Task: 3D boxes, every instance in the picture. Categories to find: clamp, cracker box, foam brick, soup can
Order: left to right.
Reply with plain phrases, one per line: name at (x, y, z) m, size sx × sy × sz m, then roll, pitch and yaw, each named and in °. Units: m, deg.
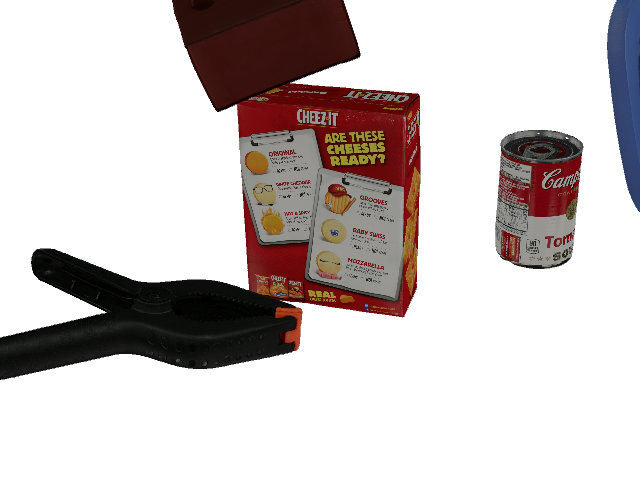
clamp at (-0.119, 0.048, 0.732) m, size 0.210 × 0.036 × 0.164 m, roll 2°, pitch 24°, yaw -8°
foam brick at (-0.028, -0.109, 0.516) m, size 0.078 × 0.053 × 0.051 m, roll -21°, pitch -32°, yaw 5°
cracker box at (0.011, -0.040, 1.038) m, size 0.164 × 0.214 × 0.072 m, roll 7°, pitch 29°, yaw 16°
soup can at (0.185, -0.035, 0.913) m, size 0.068 × 0.102 × 0.068 m, roll -1°, pitch 26°, yaw 0°

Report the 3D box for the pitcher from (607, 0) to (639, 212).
pitcher at (0.240, -0.057, 0.595) m, size 0.149 × 0.243 × 0.145 m, roll -5°, pitch 22°, yaw 14°
